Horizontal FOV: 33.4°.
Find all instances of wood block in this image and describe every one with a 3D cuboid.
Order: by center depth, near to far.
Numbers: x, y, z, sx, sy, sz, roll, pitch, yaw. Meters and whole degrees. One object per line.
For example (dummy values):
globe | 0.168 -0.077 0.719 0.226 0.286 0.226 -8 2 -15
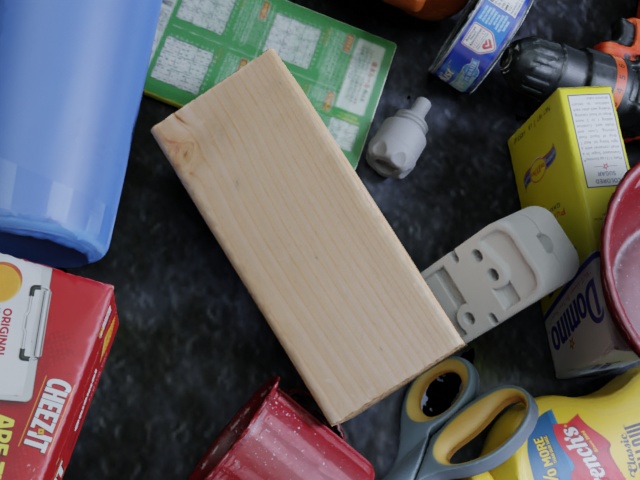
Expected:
wood block | -0.004 0.001 0.654 0.091 0.090 0.206 -33 79 5

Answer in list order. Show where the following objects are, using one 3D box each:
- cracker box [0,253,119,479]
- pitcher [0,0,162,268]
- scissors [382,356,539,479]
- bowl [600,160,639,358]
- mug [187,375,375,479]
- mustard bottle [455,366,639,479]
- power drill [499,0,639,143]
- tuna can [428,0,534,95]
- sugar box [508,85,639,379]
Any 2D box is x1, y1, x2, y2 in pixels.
cracker box | -0.239 0.079 0.588 0.213 0.072 0.164 16 67 1
pitcher | -0.175 -0.111 0.655 0.144 0.149 0.243 12 75 -22
scissors | 0.041 0.142 0.666 0.202 0.016 0.096 -32 41 3
bowl | 0.226 0.025 0.630 0.162 0.055 0.162 5 72 -14
mug | -0.019 0.135 0.631 0.081 0.093 0.117 39 33 -3
mustard bottle | 0.162 0.143 0.676 0.191 0.058 0.096 -14 82 -16
power drill | 0.221 -0.165 0.781 0.184 0.057 0.187 17 71 -19
tuna can | 0.112 -0.145 0.744 0.033 0.086 0.086 32 69 -3
sugar box | 0.173 -0.003 0.707 0.048 0.093 0.176 -2 73 -12
